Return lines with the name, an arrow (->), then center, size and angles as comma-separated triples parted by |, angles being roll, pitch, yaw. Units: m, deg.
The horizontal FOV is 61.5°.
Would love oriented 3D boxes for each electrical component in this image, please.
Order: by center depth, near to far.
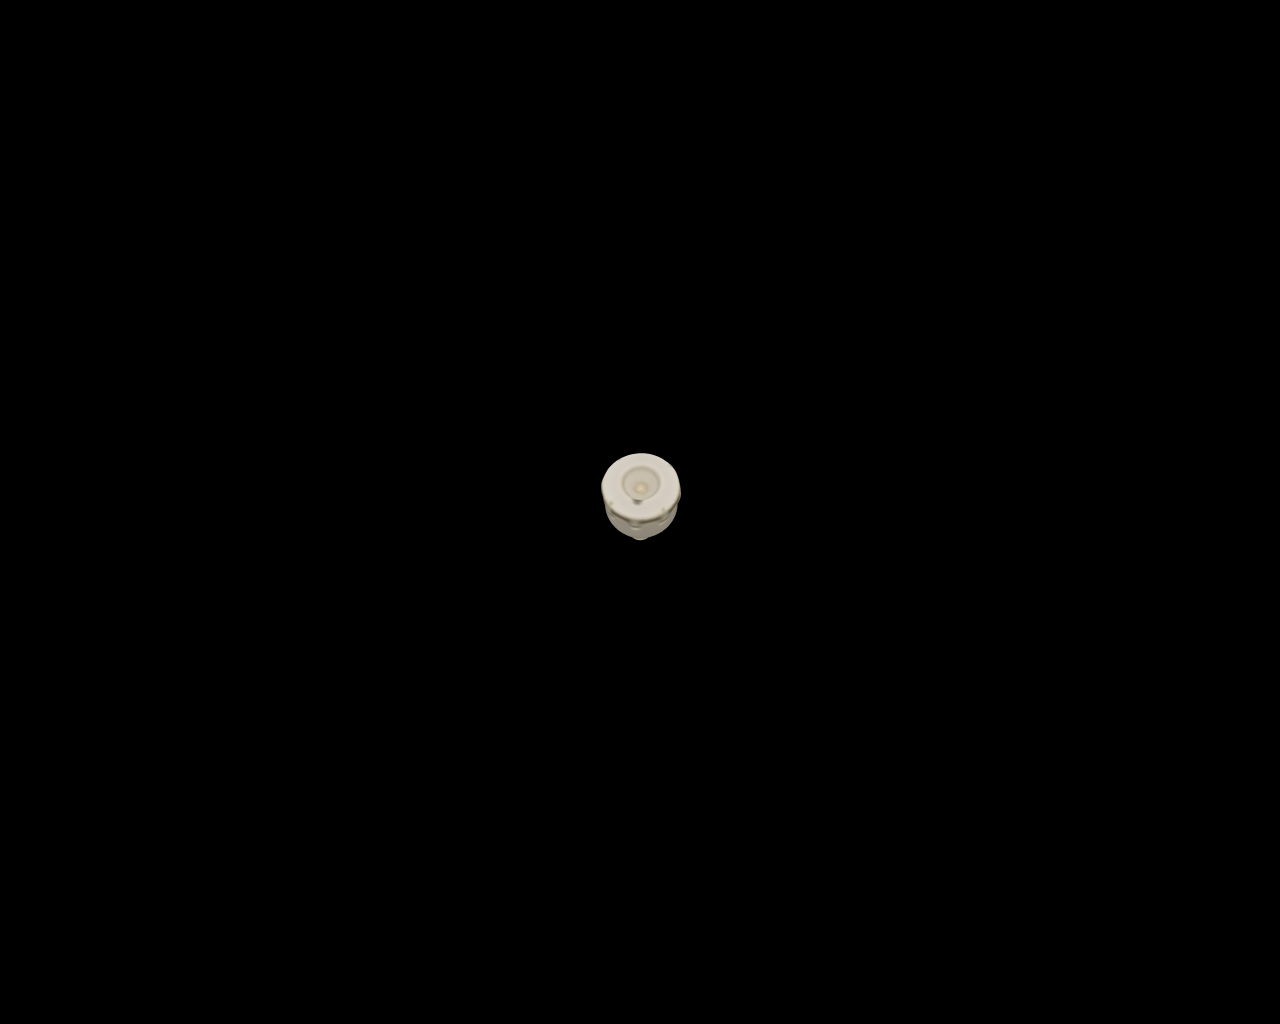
electrical component -> 0.001, -0.003, 0.650 | 0.048, 0.048, 0.062 | 0, -30, 0
